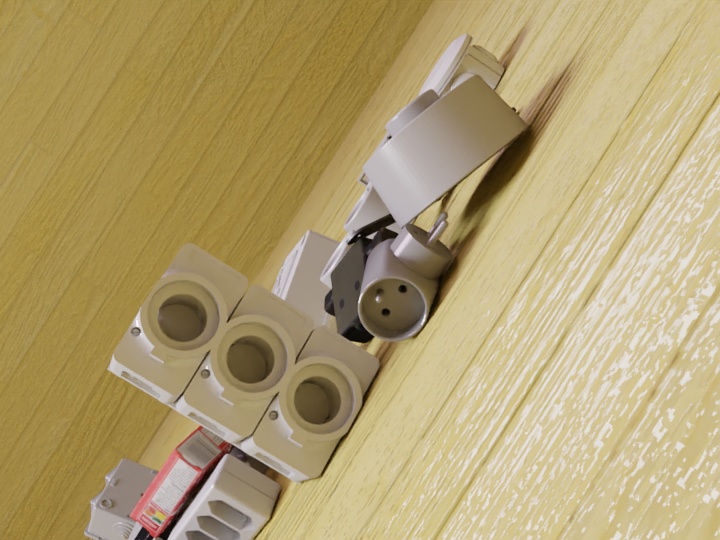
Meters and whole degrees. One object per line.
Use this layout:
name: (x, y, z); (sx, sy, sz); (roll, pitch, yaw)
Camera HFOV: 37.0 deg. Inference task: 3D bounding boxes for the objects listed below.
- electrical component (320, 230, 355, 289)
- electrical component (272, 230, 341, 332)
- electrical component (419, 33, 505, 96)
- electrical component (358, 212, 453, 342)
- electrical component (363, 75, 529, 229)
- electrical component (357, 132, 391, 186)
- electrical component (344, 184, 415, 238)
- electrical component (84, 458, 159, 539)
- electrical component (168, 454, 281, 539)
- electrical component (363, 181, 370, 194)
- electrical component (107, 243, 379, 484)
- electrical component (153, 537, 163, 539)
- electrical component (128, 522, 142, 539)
electrical component: (0.000, 0.000, 0.879); (0.055, 0.047, 0.055); (-56, 7, 11)
electrical component: (-0.051, 0.033, 0.981); (0.109, 0.056, 0.108); (137, 154, -67)
electrical component: (0.092, -0.172, 0.987); (0.080, 0.051, 0.080); (-56, 7, 11)
electrical component: (0.033, -0.002, 0.683); (0.079, 0.043, 0.077); (-55, 7, 18)
electrical component: (0.051, -0.084, 0.713); (0.108, 0.060, 0.108); (-39, 0, 0)
electrical component: (0.036, -0.116, 1.166); (0.081, 0.042, 0.063); (-56, 9, 16)
electrical component: (0.018, -0.045, 0.954); (0.055, 0.047, 0.055); (-56, 7, 11)
electrical component: (-0.248, 0.267, 1.206); (0.099, 0.100, 0.048); (-68, 0, -56)
electrical component: (-0.097, 0.171, 0.791); (0.083, 0.047, 0.075); (-54, 8, 28)
electrical component: (0.030, -0.078, 1.027); (0.077, 0.043, 0.079); (-58, 10, -8)
electrical component: (-0.075, 0.062, 0.700); (0.089, 0.150, 0.062); (-60, 6, -20)
electrical component: (-0.158, 0.264, 0.749); (0.105, 0.060, 0.186); (-58, 7, -2)
electrical component: (-0.200, 0.262, 1.077); (0.047, 0.055, 0.055); (-60, 7, 7)
